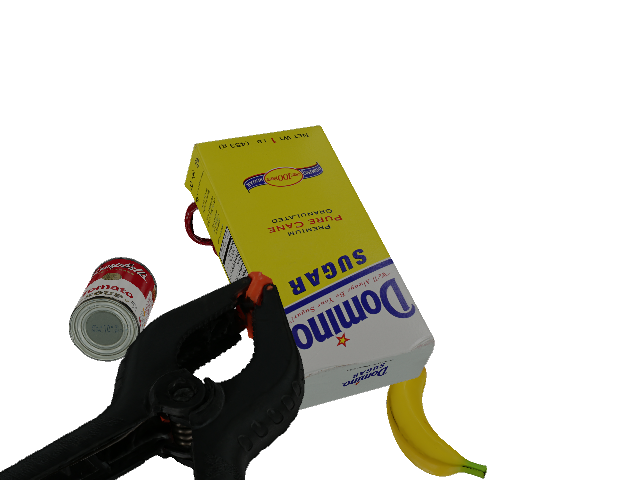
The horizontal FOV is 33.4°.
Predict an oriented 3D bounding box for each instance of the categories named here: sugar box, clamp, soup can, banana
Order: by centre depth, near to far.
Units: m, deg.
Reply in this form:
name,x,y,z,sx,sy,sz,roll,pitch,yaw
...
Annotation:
name,x,y,z,sx,sy,sz,roll,pitch,yaw
clamp,-0.048,0.080,0.426,0.120,0.039,0.171,25,48,18
sugar box,-0.010,0.011,0.651,0.093,0.176,0.048,-12,-35,-25
soup can,-0.200,0.066,1.032,0.068,0.068,0.102,0,20,1
banana,0.102,0.183,1.088,0.069,0.037,0.198,10,24,-19

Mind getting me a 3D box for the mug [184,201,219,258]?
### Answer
name,x,y,z,sx,sy,sz,roll,pitch,yaw
mug,-0.092,-0.023,1.180,0.117,0.081,0.093,-8,31,-16
